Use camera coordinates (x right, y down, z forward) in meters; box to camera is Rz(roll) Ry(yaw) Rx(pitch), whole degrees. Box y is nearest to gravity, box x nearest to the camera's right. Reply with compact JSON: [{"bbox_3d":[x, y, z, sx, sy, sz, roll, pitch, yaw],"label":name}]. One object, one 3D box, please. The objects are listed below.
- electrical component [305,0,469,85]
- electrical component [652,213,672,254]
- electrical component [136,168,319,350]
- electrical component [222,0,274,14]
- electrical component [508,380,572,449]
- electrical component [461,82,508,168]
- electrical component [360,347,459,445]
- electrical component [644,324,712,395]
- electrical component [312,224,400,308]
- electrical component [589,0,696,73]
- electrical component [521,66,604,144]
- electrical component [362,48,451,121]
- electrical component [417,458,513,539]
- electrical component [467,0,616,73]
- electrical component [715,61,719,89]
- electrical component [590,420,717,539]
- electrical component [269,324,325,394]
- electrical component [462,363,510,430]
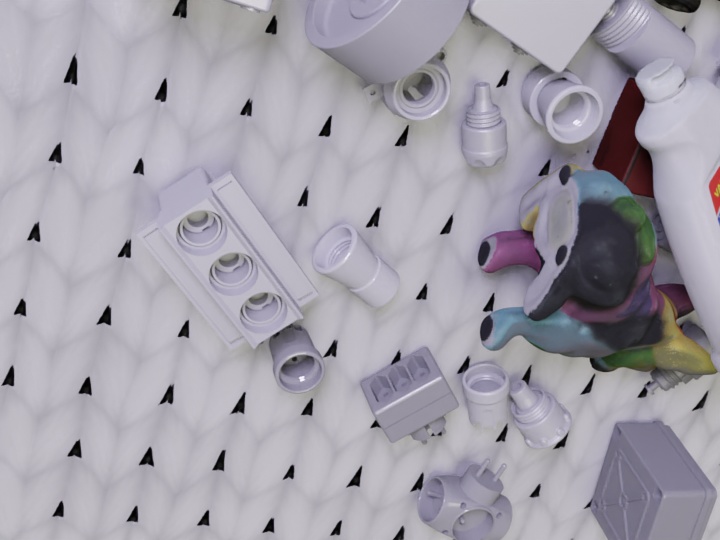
[{"bbox_3d":[0.023,-0.172,0.706,0.108,0.108,0.060,-46,127,12],"label":"electrical component"},{"bbox_3d":[0.275,-0.026,0.899,0.065,0.044,0.044,24,110,-21],"label":"electrical component"},{"bbox_3d":[-0.096,-0.010,0.786,0.079,0.063,0.121,-32,122,3],"label":"electrical component"},{"bbox_3d":[-0.097,-0.194,0.662,0.100,0.100,0.048,13,102,-22],"label":"electrical component"},{"bbox_3d":[0.153,0.123,0.946,0.048,0.048,0.062,-36,115,6],"label":"electrical component"},{"bbox_3d":[0.092,-0.109,0.801,0.035,0.035,0.061,-11,119,-10],"label":"electrical component"},{"bbox_3d":[0.049,0.118,0.910,0.066,0.047,0.076,-29,122,1],"label":"electrical component"},{"bbox_3d":[0.289,0.083,0.964,0.078,0.040,0.040,-42,121,10],"label":"electrical component"},{"bbox_3d":[0.000,0.000,0.834,0.044,0.044,0.065,-43,126,10],"label":"electrical component"},{"bbox_3d":[0.204,-0.174,0.791,0.081,0.043,0.043,29,108,-27],"label":"electrical component"},{"bbox_3d":[0.149,-0.124,0.797,0.045,0.055,0.045,-7,120,-12],"label":"electrical component"},{"bbox_3d":[0.036,-0.134,0.758,0.066,0.055,0.048,-27,122,0],"label":"electrical component"},{"bbox_3d":[0.105,0.204,0.977,0.077,0.044,0.079,21,111,-25],"label":"electrical component"},{"bbox_3d":[0.126,-0.201,0.750,0.100,0.048,0.099,27,108,-27],"label":"electrical component"},{"bbox_3d":[0.308,-0.137,0.835,0.078,0.058,0.057,16,110,-24],"label":"electrical component"},{"bbox_3d":[0.267,0.213,0.991,0.056,0.108,0.108,2,118,-14],"label":"electrical component"},{"bbox_3d":[-0.052,0.069,0.854,0.040,0.046,0.040,-7,120,-12],"label":"electrical component"},{"bbox_3d":[0.110,0.110,0.929,0.040,0.040,0.046,-14,127,-8],"label":"electrical component"}]
